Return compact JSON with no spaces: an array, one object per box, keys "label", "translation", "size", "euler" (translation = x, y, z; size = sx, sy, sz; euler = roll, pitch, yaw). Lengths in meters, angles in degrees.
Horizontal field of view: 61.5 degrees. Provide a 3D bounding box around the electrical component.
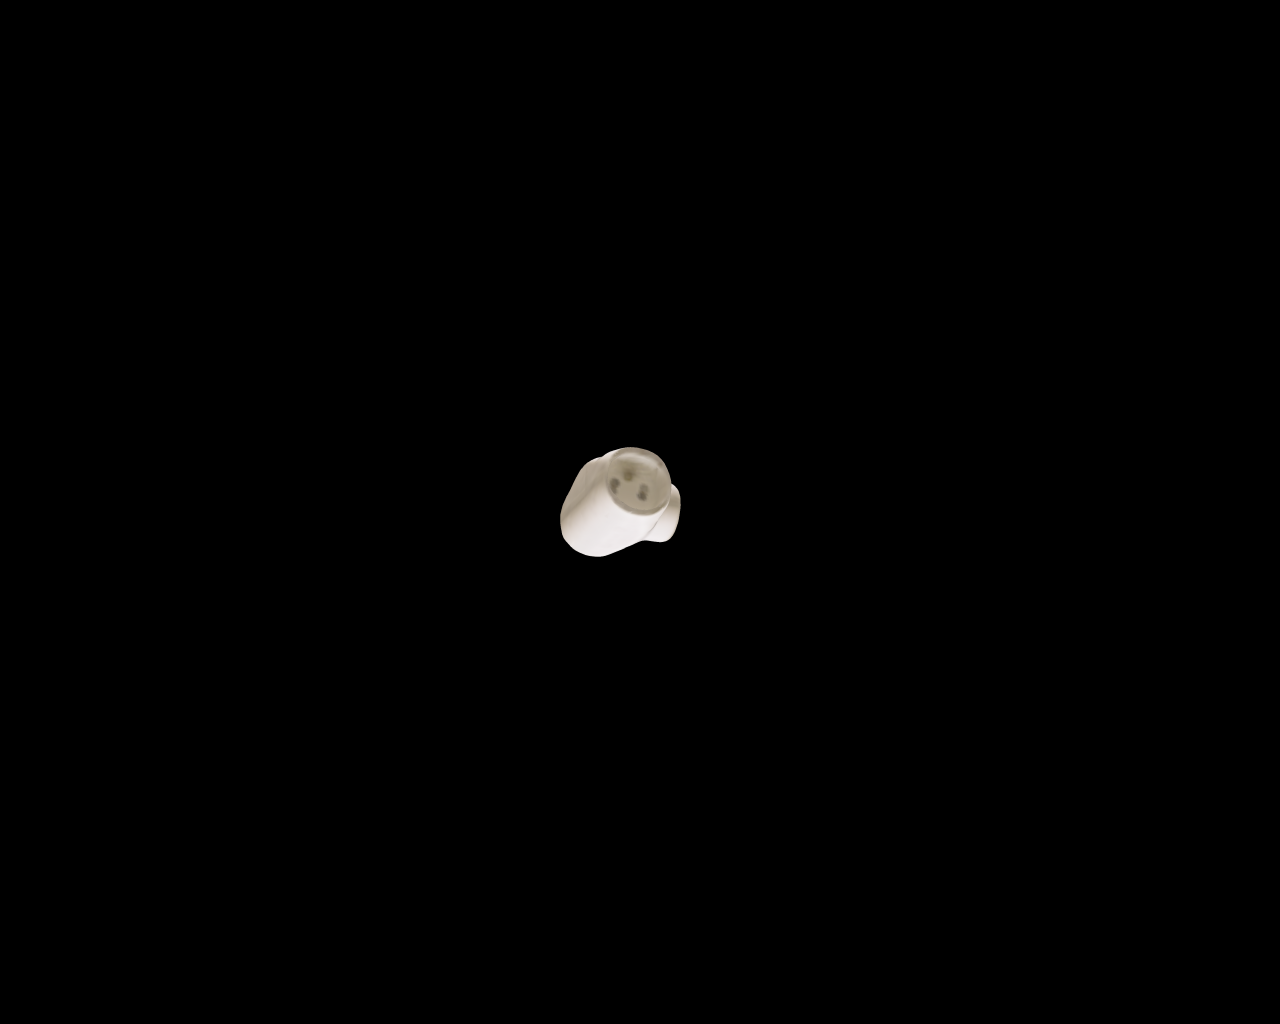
[{"label":"electrical component","translation":[0.001,-0.003,0.650],"size":[0.079,0.044,0.077],"euler":[9,-24,-22]}]
